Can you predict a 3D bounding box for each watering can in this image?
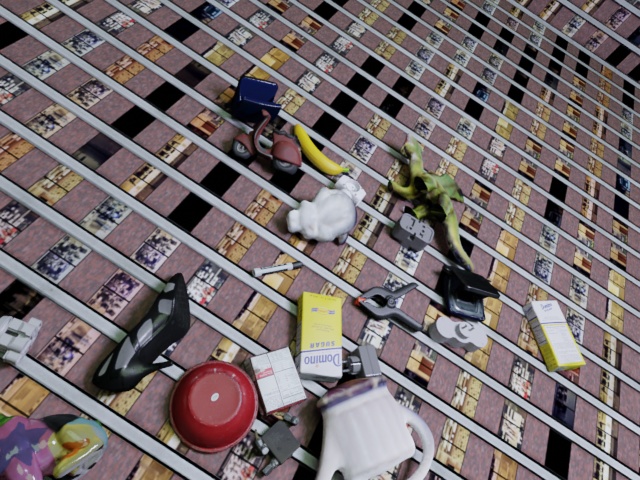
[{"bbox_3d":[0.059,0.383,0.954,0.349,0.102,0.228,-10,62,-30],"label":"watering can"}]

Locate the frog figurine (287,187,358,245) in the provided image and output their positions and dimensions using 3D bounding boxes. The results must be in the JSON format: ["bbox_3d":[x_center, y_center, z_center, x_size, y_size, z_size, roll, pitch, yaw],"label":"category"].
[{"bbox_3d":[0.004,-0.062,1.225,0.159,0.121,0.139,12,73,-31],"label":"frog figurine"}]

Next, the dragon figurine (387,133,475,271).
[{"bbox_3d":[0.340,-0.119,1.435,0.246,0.120,0.412,-27,81,-44],"label":"dragon figurine"}]
